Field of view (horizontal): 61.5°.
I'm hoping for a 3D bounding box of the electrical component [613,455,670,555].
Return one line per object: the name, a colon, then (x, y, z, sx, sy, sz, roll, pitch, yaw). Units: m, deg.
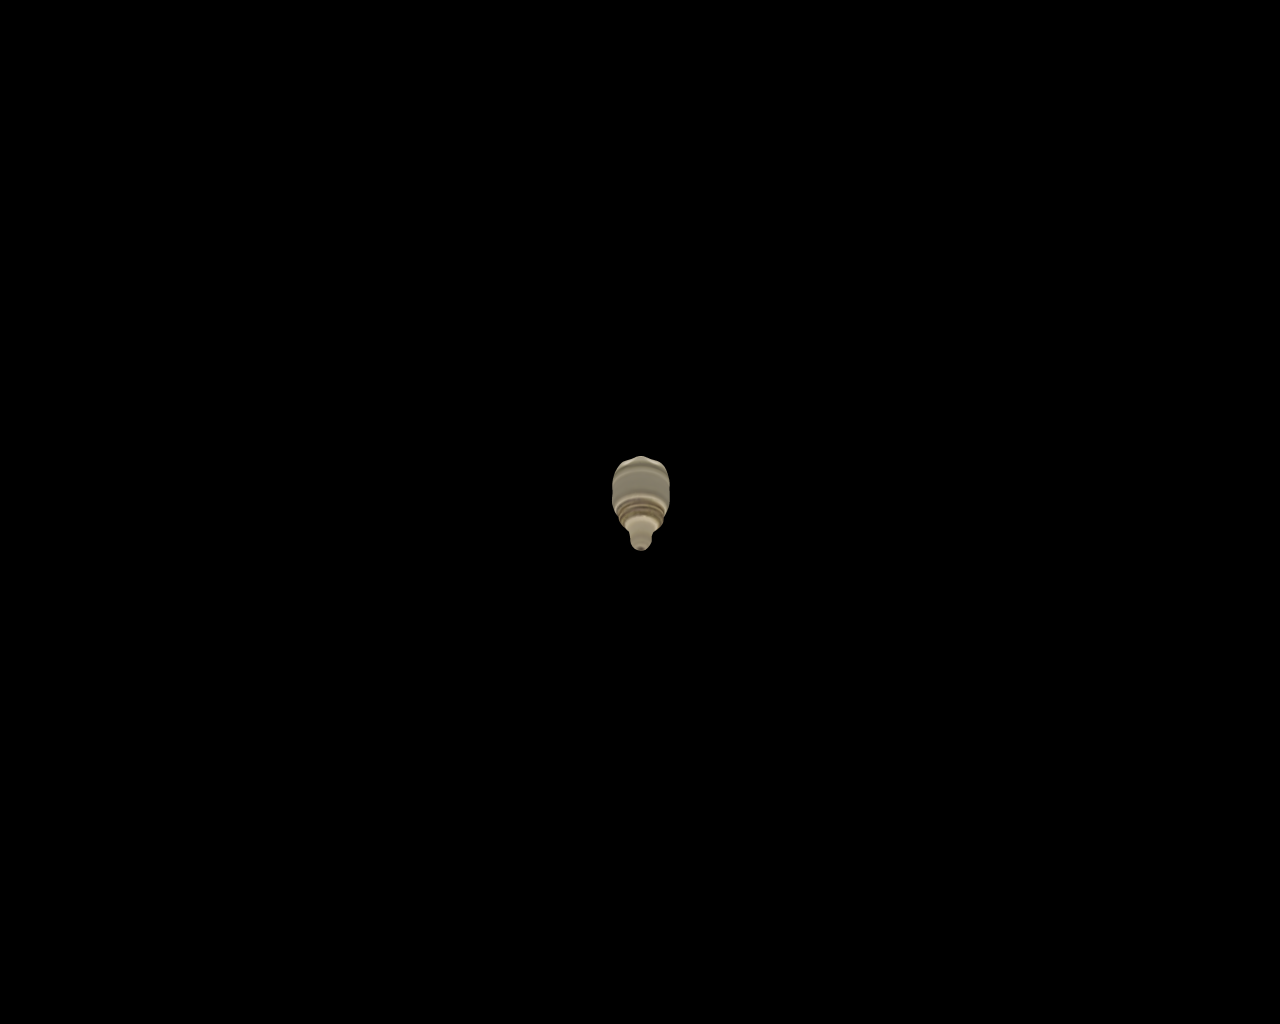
electrical component: (0.001, -0.003, 0.650, 0.035, 0.061, 0.035, 0, -36, 0)
